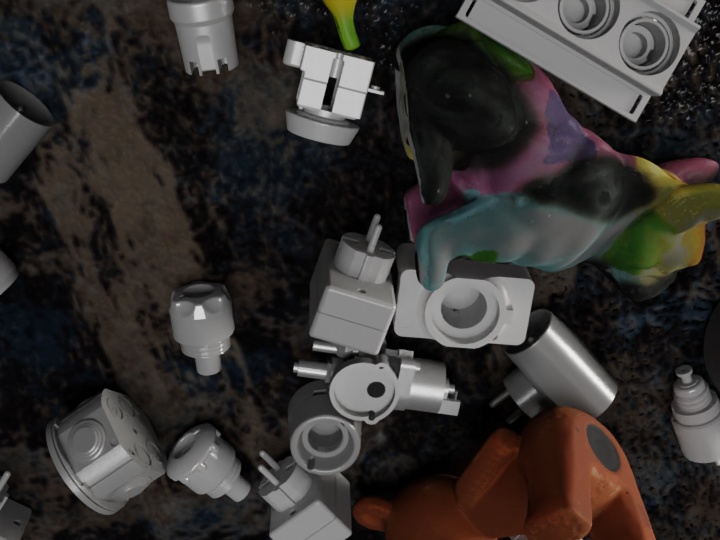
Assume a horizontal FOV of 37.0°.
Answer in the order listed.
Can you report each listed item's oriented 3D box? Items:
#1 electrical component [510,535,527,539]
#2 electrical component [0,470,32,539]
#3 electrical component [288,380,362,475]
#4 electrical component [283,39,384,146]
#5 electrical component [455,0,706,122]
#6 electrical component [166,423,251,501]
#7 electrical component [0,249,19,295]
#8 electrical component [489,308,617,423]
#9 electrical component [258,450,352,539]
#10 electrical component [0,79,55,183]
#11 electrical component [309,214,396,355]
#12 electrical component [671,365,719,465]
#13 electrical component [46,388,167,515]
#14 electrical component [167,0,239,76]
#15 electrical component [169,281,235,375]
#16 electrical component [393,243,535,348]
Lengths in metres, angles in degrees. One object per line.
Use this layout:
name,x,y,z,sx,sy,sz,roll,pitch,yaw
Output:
electrical component,0.140,0.219,0.830,0.066,0.048,0.055,41,98,-17
electrical component,-0.283,0.171,0.790,0.083,0.047,0.075,30,109,-14
electrical component,-0.025,0.115,0.776,0.055,0.047,0.055,-1,113,-2
electrical component,-0.020,-0.111,0.682,0.066,0.048,0.055,13,105,-7
electrical component,0.124,-0.150,0.624,0.121,0.063,0.078,28,96,-9
electrical component,-0.107,0.146,0.789,0.048,0.048,0.062,-39,117,13
electrical component,-0.262,-0.005,0.718,0.045,0.045,0.055,-34,111,12
electrical component,0.129,0.080,0.770,0.079,0.043,0.077,-41,109,14
electrical component,-0.048,0.162,0.786,0.047,0.065,0.076,-37,109,13
electrical component,-0.238,-0.078,0.688,0.043,0.043,0.081,40,106,-17
electrical component,0.000,0.000,0.709,0.047,0.083,0.075,17,112,-9
electrical component,0.247,0.104,0.787,0.040,0.040,0.078,-22,112,7
electrical component,-0.179,0.127,0.759,0.051,0.080,0.080,-34,110,6
electrical component,-0.096,-0.148,0.667,0.040,0.040,0.046,-7,120,1
electrical component,-0.108,0.042,0.745,0.043,0.043,0.062,-4,114,0
electrical component,0.069,0.018,0.734,0.089,0.055,0.050,5,113,-4
